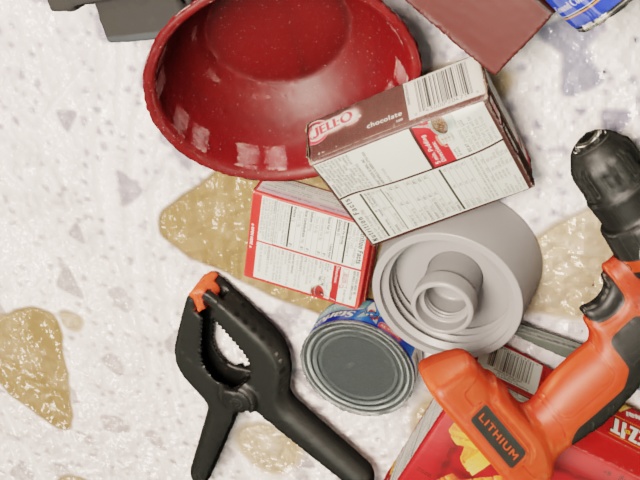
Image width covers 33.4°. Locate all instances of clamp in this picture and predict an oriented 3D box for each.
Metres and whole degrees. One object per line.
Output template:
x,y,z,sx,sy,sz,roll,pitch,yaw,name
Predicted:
-0.047,0.120,0.828,0.165,0.036,0.210,1,122,21,clamp

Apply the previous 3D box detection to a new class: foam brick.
0.089,-0.141,0.587,0.078,0.053,0.051,39,127,-7,foam brick

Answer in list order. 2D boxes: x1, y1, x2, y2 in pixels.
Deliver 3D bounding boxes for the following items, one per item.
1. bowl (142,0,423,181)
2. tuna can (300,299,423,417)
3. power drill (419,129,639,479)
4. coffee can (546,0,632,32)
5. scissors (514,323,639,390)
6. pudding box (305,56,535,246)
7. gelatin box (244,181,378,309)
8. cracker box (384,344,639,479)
-0.023,-0.107,0.631,0.162,0.055,0.162,-3,142,-3,bowl
0.031,0.084,0.774,0.086,0.033,0.086,11,125,15,tuna can
0.154,0.051,0.640,0.188,0.057,0.184,-37,104,7,power drill
0.111,-0.186,0.516,0.140,0.102,0.103,41,128,-7,coffee can
0.232,0.082,0.702,0.201,0.016,0.096,33,127,-1,scissors
0.060,-0.050,0.637,0.114,0.039,0.090,-19,139,19,pudding box
-0.005,0.001,0.735,0.089,0.030,0.073,16,125,11,gelatin box
0.137,0.189,0.777,0.164,0.072,0.214,27,128,3,cracker box
